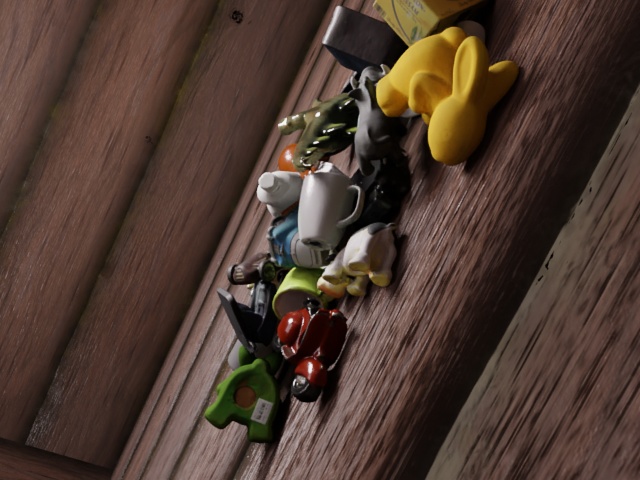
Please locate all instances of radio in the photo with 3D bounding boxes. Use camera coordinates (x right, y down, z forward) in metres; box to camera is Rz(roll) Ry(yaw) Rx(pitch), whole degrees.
[{"bbox_3d":[0.091,-0.345,0.979,0.073,0.131,0.229,-65,-8,11],"label":"radio"}]

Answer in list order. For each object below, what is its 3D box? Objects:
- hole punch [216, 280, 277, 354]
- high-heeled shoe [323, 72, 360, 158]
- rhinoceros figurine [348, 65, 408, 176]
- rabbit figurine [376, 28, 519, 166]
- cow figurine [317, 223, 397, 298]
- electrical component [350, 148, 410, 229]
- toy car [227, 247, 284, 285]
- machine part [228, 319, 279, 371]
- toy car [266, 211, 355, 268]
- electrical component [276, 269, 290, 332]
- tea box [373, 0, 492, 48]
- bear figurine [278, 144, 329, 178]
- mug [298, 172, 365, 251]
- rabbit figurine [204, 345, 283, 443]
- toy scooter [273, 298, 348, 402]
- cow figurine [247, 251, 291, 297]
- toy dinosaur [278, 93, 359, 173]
[{"bbox_3d":[-0.120,0.130,0.969,0.142,0.092,0.115,7,117,65],"label":"hole punch"},{"bbox_3d":[0.066,-0.291,1.177,0.145,0.086,0.249,-57,7,49],"label":"high-heeled shoe"},{"bbox_3d":[0.081,-0.184,0.805,0.073,0.112,0.190,-16,45,23],"label":"rhinoceros figurine"},{"bbox_3d":[0.171,-0.176,0.686,0.162,0.122,0.173,-39,43,40],"label":"rabbit figurine"},{"bbox_3d":[0.052,0.029,0.798,0.167,0.068,0.098,-33,31,58],"label":"cow figurine"},{"bbox_3d":[0.089,-0.080,0.859,0.115,0.058,0.134,-56,18,38],"label":"electrical component"},{"bbox_3d":[-0.085,0.033,0.996,0.089,0.053,0.202,-11,11,37],"label":"toy car"},{"bbox_3d":[-0.122,0.197,1.105,0.243,0.079,0.079,-60,17,22],"label":"machine part"},{"bbox_3d":[-0.002,-0.003,0.896,0.103,0.162,0.109,34,136,53],"label":"toy car"},{"bbox_3d":[-0.052,0.122,0.998,0.048,0.075,0.119,-31,41,65],"label":"electrical component"},{"bbox_3d":[0.170,-0.352,0.789,0.169,0.098,0.068,-39,-4,-37],"label":"tea box"},{"bbox_3d":[-0.029,-0.158,1.310,0.120,0.132,0.196,-61,34,21],"label":"bear figurine"},{"bbox_3d":[0.017,-0.039,0.816,0.110,0.080,0.107,0,68,32],"label":"mug"},{"bbox_3d":[-0.131,0.271,0.961,0.170,0.121,0.159,114,168,-70],"label":"rabbit figurine"},{"bbox_3d":[-0.011,0.144,0.817,0.135,0.075,0.184,-64,21,14],"label":"toy scooter"},{"bbox_3d":[-0.098,0.064,1.222,0.194,0.085,0.127,-57,12,28],"label":"cow figurine"},{"bbox_3d":[0.025,-0.209,0.975,0.199,0.105,0.471,-19,24,34],"label":"toy dinosaur"}]
